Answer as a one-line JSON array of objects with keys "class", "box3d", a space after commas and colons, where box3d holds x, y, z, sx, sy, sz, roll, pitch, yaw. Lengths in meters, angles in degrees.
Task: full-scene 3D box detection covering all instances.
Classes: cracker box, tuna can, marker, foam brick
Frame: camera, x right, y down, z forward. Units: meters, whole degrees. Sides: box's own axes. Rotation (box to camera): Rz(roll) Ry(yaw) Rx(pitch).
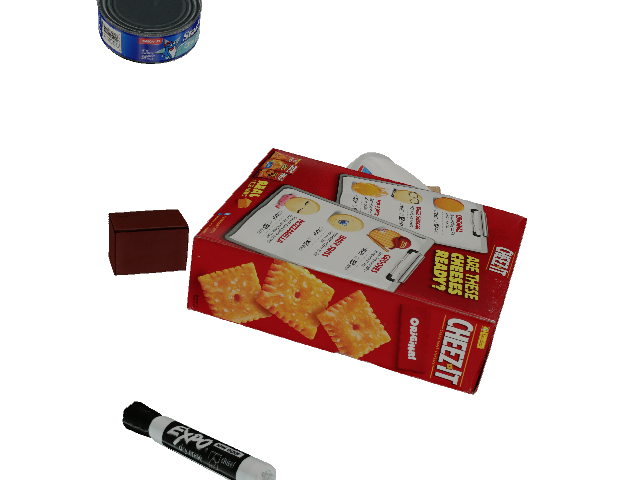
[{"class": "cracker box", "box3d": [0.031, 0.017, 0.789, 0.214, 0.072, 0.164, 16, 31, 11]}, {"class": "tuna can", "box3d": [-0.142, -0.186, 0.889, 0.086, 0.086, 0.034, 0, -40, -10]}, {"class": "marker", "box3d": [-0.077, 0.123, 0.645, 0.121, 0.020, 0.020, 16, 10, 38]}, {"class": "foam brick", "box3d": [-0.182, 0.001, 1.125, 0.078, 0.051, 0.053, -4, 23, -17]}]

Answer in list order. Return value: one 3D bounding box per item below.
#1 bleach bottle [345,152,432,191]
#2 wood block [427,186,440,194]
[{"class": "bleach bottle", "box3d": [0.055, -0.022, 1.002, 0.068, 0.102, 0.251, 19, 11, -15]}, {"class": "wood block", "box3d": [0.134, -0.005, 1.607, 0.091, 0.090, 0.206, 4, 25, 3]}]
